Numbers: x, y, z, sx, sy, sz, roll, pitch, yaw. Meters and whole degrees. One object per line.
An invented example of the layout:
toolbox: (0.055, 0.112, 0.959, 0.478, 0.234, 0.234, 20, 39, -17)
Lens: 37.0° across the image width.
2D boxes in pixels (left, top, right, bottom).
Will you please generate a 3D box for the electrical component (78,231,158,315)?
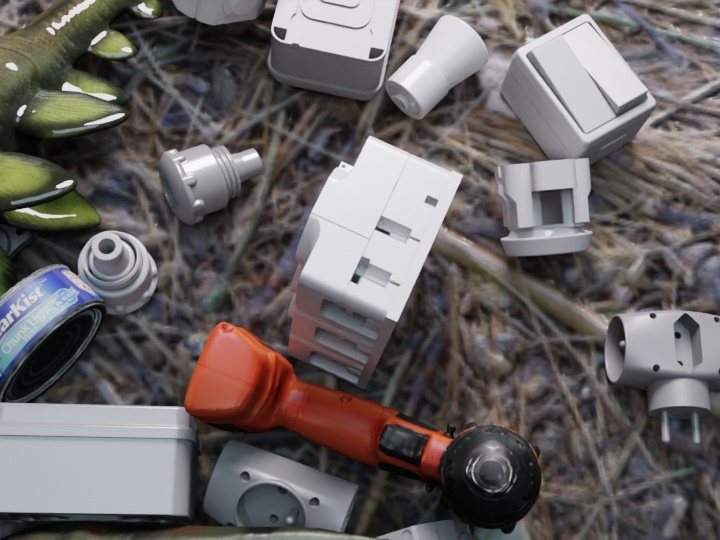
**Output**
electrical component: (-0.148, -0.003, 0.645, 0.048, 0.062, 0.048, 2, 70, -5)

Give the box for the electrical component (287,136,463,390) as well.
electrical component: (0.000, 0.000, 0.610, 0.062, 0.150, 0.089, 24, 70, 3)

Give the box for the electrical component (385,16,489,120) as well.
electrical component: (0.049, -0.133, 0.722, 0.044, 0.044, 0.065, 42, 77, 10)

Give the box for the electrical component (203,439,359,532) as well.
electrical component: (-0.049, 0.144, 0.605, 0.077, 0.044, 0.079, 19, 107, 7)

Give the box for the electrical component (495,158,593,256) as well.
electrical component: (0.116, -0.039, 0.679, 0.058, 0.078, 0.057, -5, 94, -4)

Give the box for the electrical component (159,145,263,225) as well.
electrical component: (-0.093, -0.059, 0.680, 0.062, 0.048, 0.048, -22, 74, -19)

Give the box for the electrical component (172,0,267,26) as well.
electrical component: (-0.089, -0.201, 0.691, 0.080, 0.051, 0.080, 11, 54, -16)

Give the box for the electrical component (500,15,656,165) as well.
electrical component: (0.140, -0.122, 0.715, 0.062, 0.061, 0.096, -30, 75, -14)

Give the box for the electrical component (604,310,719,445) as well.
electrical component: (0.195, 0.068, 0.661, 0.077, 0.043, 0.079, 4, 70, -4)

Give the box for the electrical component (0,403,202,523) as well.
electrical component: (-0.147, 0.109, 0.597, 0.113, 0.078, 0.057, 2, 73, -5)

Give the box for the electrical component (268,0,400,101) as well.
electrical component: (-0.014, -0.178, 0.722, 0.078, 0.057, 0.113, 12, 70, -1)

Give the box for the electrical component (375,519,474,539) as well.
electrical component: (0.031, 0.172, 0.590, 0.080, 0.080, 0.051, -11, 66, -9)
